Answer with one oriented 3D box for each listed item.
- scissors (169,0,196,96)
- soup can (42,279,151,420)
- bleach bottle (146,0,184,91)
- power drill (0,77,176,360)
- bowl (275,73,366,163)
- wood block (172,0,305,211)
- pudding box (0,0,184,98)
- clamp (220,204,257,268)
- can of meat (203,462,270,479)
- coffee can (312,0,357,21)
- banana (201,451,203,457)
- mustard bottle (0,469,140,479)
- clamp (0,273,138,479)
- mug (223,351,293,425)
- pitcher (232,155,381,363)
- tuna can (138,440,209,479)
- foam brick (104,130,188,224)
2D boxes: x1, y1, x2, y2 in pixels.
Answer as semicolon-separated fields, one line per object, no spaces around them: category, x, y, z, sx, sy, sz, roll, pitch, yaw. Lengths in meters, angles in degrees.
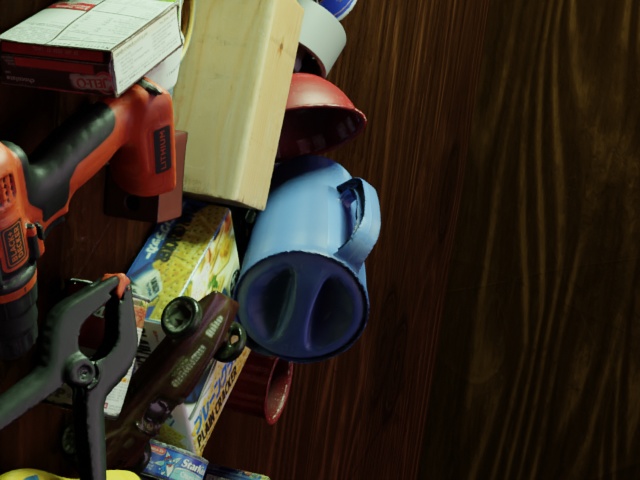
scissors;-0.147;-0.137;0.951;0.096;0.016;0.202;30;72;-72
soup can;-0.184;0.089;0.870;0.068;0.068;0.102;44;58;-72
bleach bottle;-0.144;-0.204;0.828;0.102;0.068;0.251;-58;157;-51
power drill;-0.180;-0.023;0.756;0.187;0.057;0.184;-46;153;-40
bowl;-0.034;-0.136;1.150;0.162;0.162;0.055;42;35;-72
wood block;-0.086;-0.140;1.029;0.090;0.090;0.206;20;81;-74
pudding box;-0.160;-0.140;0.756;0.113;0.090;0.039;-59;154;-54
clamp;-0.095;0.012;1.202;0.164;0.036;0.210;46;53;-71
can of meat;-0.102;0.311;1.291;0.102;0.084;0.057;72;32;-61
coffee can;-0.018;-0.307;1.137;0.140;0.103;0.102;70;34;-62
banana;-0.141;0.207;1.179;0.070;0.037;0.198;127;-23;-82
mustard bottle;-0.209;0.222;0.810;0.191;0.058;0.096;17;48;-50
clamp;-0.181;0.110;0.811;0.120;0.039;0.171;45;67;-34
mug;-0.082;0.163;1.267;0.117;0.081;0.093;-7;107;-74
pitcher;-0.007;0.001;1.122;0.242;0.149;0.145;-86;171;-58
tuna can;-0.154;0.219;1.035;0.086;0.086;0.033;65;40;-65
foam brick;-0.150;-0.057;0.922;0.051;0.053;0.078;-34;132;-69
